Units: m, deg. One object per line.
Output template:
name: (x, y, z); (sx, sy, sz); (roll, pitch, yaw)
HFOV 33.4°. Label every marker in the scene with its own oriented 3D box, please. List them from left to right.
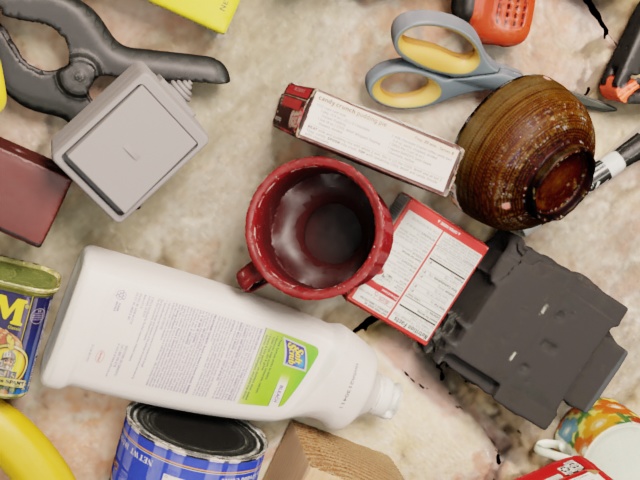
marker: (0.198, -0.043, 0.799); (0.121, 0.020, 0.020); (-34, 106, -2)

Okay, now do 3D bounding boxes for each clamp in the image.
clamp: (-0.159, -0.099, 0.709); (0.171, 0.039, 0.120); (26, 92, -13)
clamp: (0.302, -0.159, 0.784); (0.210, 0.036, 0.164); (-42, 107, -1)

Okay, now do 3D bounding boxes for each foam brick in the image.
foam brick: (-0.209, -0.037, 0.705); (0.078, 0.053, 0.051); (24, 97, -16)

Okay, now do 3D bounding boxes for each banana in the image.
banana: (-0.210, 0.176, 0.760); (0.069, 0.037, 0.198); (-21, 105, -6)

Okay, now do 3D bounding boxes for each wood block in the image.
wood block: (-0.018, 0.252, 0.786); (0.090, 0.091, 0.206); (23, 97, -15)

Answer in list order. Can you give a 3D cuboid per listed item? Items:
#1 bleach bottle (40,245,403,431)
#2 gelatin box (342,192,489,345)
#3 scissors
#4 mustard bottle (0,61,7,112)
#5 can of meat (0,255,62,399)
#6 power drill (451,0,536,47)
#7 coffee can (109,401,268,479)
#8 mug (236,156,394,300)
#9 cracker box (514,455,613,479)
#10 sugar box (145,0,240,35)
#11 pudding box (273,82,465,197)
bleach bottle: (-0.061, 0.087, 0.757); (0.250, 0.068, 0.102); (19, 100, -17)
gelatin box: (0.068, 0.021, 0.783); (0.073, 0.030, 0.089); (31, 96, -17)
scissors: (0.116, -0.106, 0.764); (0.201, 0.016, 0.096); (22, 139, -37)
mustard bottle: (-0.299, -0.103, 0.659); (0.191, 0.058, 0.096); (-11, 110, 6)
can of meat: (-0.235, 0.054, 0.719); (0.102, 0.057, 0.084); (15, 101, -14)
power drill: (0.070, -0.230, 0.712); (0.187, 0.057, 0.184); (4, 102, -12)
coffee can: (-0.104, 0.195, 0.751); (0.102, 0.103, 0.140); (14, 99, -14)
mug: (-0.005, 0.001, 0.727); (0.117, 0.081, 0.093); (-36, 80, 9)
cracker box: (0.139, 0.280, 0.790); (0.164, 0.072, 0.214); (-16, 122, -24)
sugar box: (-0.125, -0.210, 0.686); (0.176, 0.048, 0.093); (21, 98, -16)
pudding box: (0.030, -0.070, 0.724); (0.113, 0.090, 0.039); (19, 97, -15)
